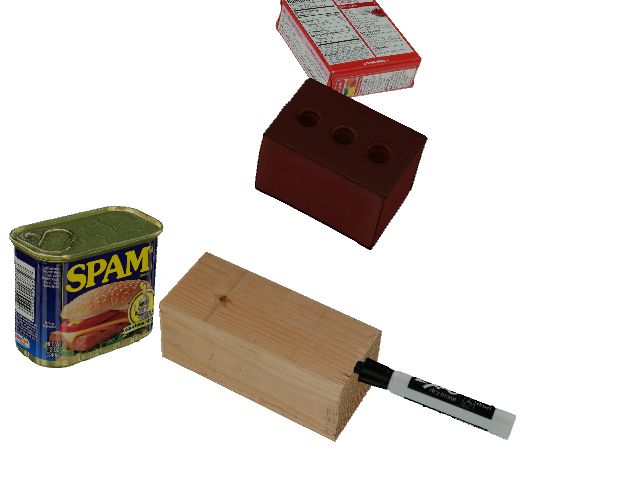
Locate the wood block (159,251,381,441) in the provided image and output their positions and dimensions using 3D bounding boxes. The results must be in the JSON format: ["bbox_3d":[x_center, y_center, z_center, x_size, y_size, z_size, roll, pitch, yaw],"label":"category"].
[{"bbox_3d":[-0.052,0.105,1.085,0.206,0.090,0.090,24,48,18],"label":"wood block"}]

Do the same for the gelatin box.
[{"bbox_3d":[0.019,-0.141,0.768,0.073,0.089,0.030,-13,-39,-25],"label":"gelatin box"}]

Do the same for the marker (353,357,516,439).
[{"bbox_3d":[0.081,0.113,0.772,0.121,0.020,0.020,20,4,12],"label":"marker"}]

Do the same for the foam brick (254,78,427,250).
[{"bbox_3d":[0.011,-0.043,0.591,0.078,0.053,0.051,28,-32,12],"label":"foam brick"}]

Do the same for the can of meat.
[{"bbox_3d":[-0.159,0.031,0.729,0.058,0.084,0.101,24,28,37],"label":"can of meat"}]
